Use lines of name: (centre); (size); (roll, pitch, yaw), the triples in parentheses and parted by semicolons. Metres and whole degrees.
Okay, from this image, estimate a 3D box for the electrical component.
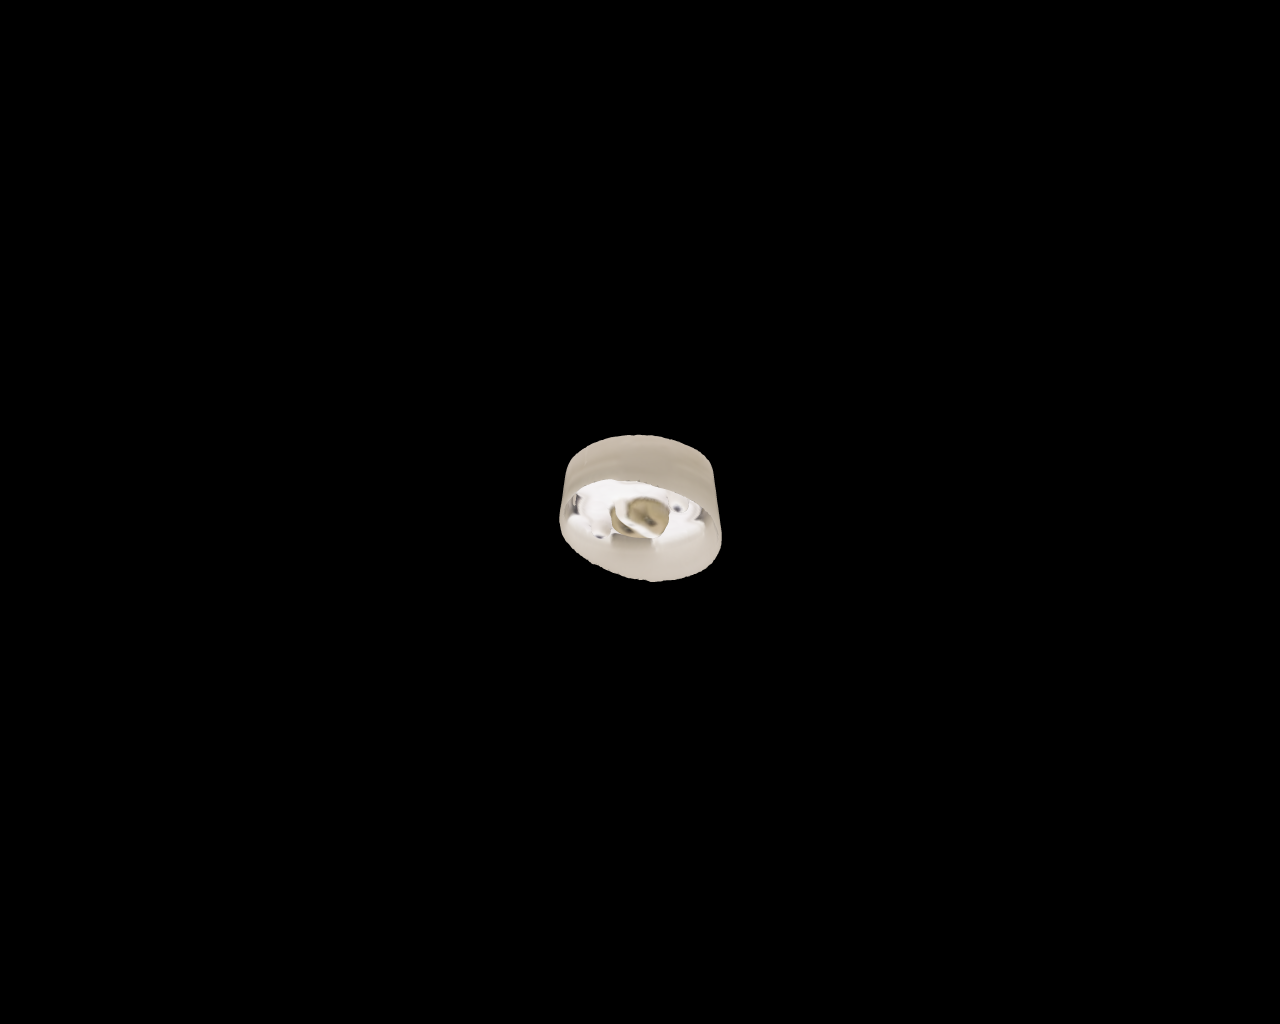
electrical component: (0.001, -0.003, 0.650); (0.099, 0.064, 0.099); (0, -27, 0)
